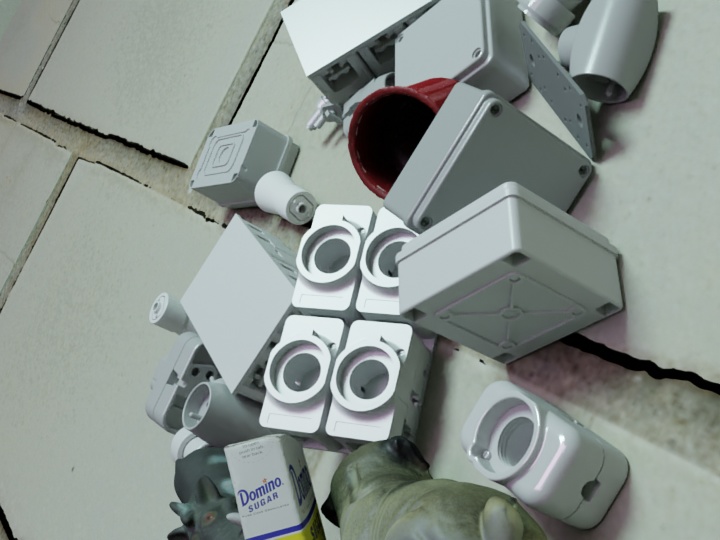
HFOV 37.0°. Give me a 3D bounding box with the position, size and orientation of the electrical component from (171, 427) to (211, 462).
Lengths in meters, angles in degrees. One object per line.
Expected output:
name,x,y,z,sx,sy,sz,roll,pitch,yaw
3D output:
electrical component,-0.146,0.170,0.991,0.055,0.045,0.045,21,84,59

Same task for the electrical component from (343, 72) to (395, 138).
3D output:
electrical component,0.023,-0.142,0.977,0.057,0.058,0.078,-36,40,39

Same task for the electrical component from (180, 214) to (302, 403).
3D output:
electrical component,-0.093,0.037,1.003,0.105,0.060,0.186,-56,32,9

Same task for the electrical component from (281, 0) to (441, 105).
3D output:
electrical component,0.014,-0.233,1.005,0.150,0.062,0.089,-29,58,12

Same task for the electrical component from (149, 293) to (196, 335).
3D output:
electrical component,-0.185,0.050,1.117,0.044,0.065,0.044,-34,41,37

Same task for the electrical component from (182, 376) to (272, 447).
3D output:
electrical component,-0.117,0.122,0.956,0.043,0.077,0.079,-52,33,16

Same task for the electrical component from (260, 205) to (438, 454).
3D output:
electrical component,0.000,0.043,0.825,0.105,0.060,0.186,4,66,24

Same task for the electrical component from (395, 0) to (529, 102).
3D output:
electrical component,0.085,-0.177,0.917,0.109,0.056,0.108,-33,42,38

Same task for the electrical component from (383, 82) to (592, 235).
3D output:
electrical component,0.092,-0.060,0.770,0.108,0.109,0.056,-58,29,6

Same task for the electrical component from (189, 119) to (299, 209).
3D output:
electrical component,-0.126,-0.112,1.164,0.113,0.057,0.078,-1,66,55

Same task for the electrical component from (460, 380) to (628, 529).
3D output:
electrical component,0.108,0.111,0.663,0.053,0.059,0.095,-60,32,3

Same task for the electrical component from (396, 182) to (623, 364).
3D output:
electrical component,0.098,0.006,0.711,0.109,0.109,0.056,-32,46,39

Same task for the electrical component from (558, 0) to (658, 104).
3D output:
electrical component,0.174,-0.165,0.794,0.079,0.043,0.077,1,67,55

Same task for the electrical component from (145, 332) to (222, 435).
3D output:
electrical component,-0.167,0.112,1.056,0.059,0.054,0.095,17,81,58

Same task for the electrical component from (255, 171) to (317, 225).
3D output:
electrical component,-0.072,-0.070,1.073,0.065,0.044,0.044,33,94,53

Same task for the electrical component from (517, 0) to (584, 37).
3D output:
electrical component,0.158,-0.220,0.856,0.055,0.045,0.045,-51,33,17
